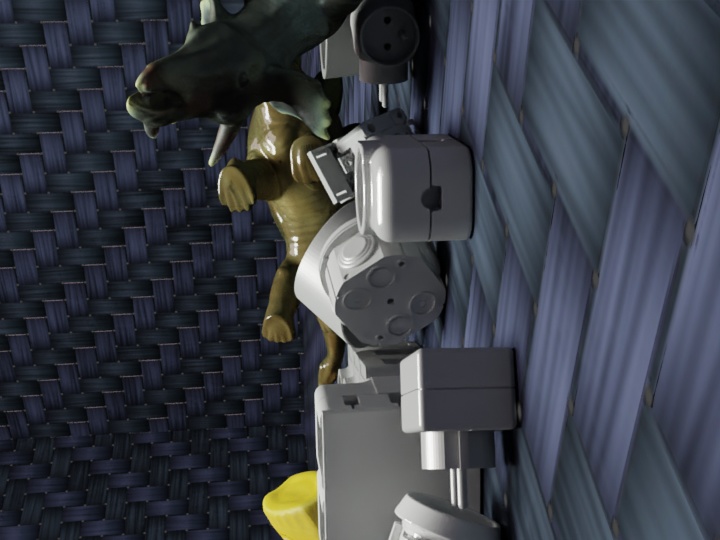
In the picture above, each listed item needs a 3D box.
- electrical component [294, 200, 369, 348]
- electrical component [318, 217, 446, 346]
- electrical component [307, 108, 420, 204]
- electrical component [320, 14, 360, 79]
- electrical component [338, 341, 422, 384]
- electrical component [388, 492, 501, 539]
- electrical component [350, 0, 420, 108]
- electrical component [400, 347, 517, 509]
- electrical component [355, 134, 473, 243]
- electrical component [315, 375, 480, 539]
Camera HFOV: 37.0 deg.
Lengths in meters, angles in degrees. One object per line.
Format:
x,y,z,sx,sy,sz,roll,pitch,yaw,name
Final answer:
0.000,0.000,0.792,0.099,0.064,0.099,-46,-21,-24,electrical component
0.015,0.006,0.711,0.051,0.080,0.080,-108,16,-52,electrical component
0.008,-0.084,0.777,0.064,0.081,0.042,-31,88,54,electrical component
-0.002,-0.214,0.897,0.108,0.060,0.108,178,90,-85,electrical component
0.020,0.104,0.785,0.150,0.062,0.089,-155,63,-84,electrical component
0.040,0.151,0.555,0.058,0.078,0.057,168,121,-85,electrical component
0.018,-0.162,0.802,0.077,0.043,0.079,-105,13,-67,electrical component
0.048,0.080,0.536,0.065,0.047,0.076,118,151,-79,electrical component
0.029,-0.050,0.638,0.095,0.059,0.053,-113,21,-76,electrical component
0.021,0.143,0.632,0.061,0.089,0.150,-118,26,-77,electrical component
